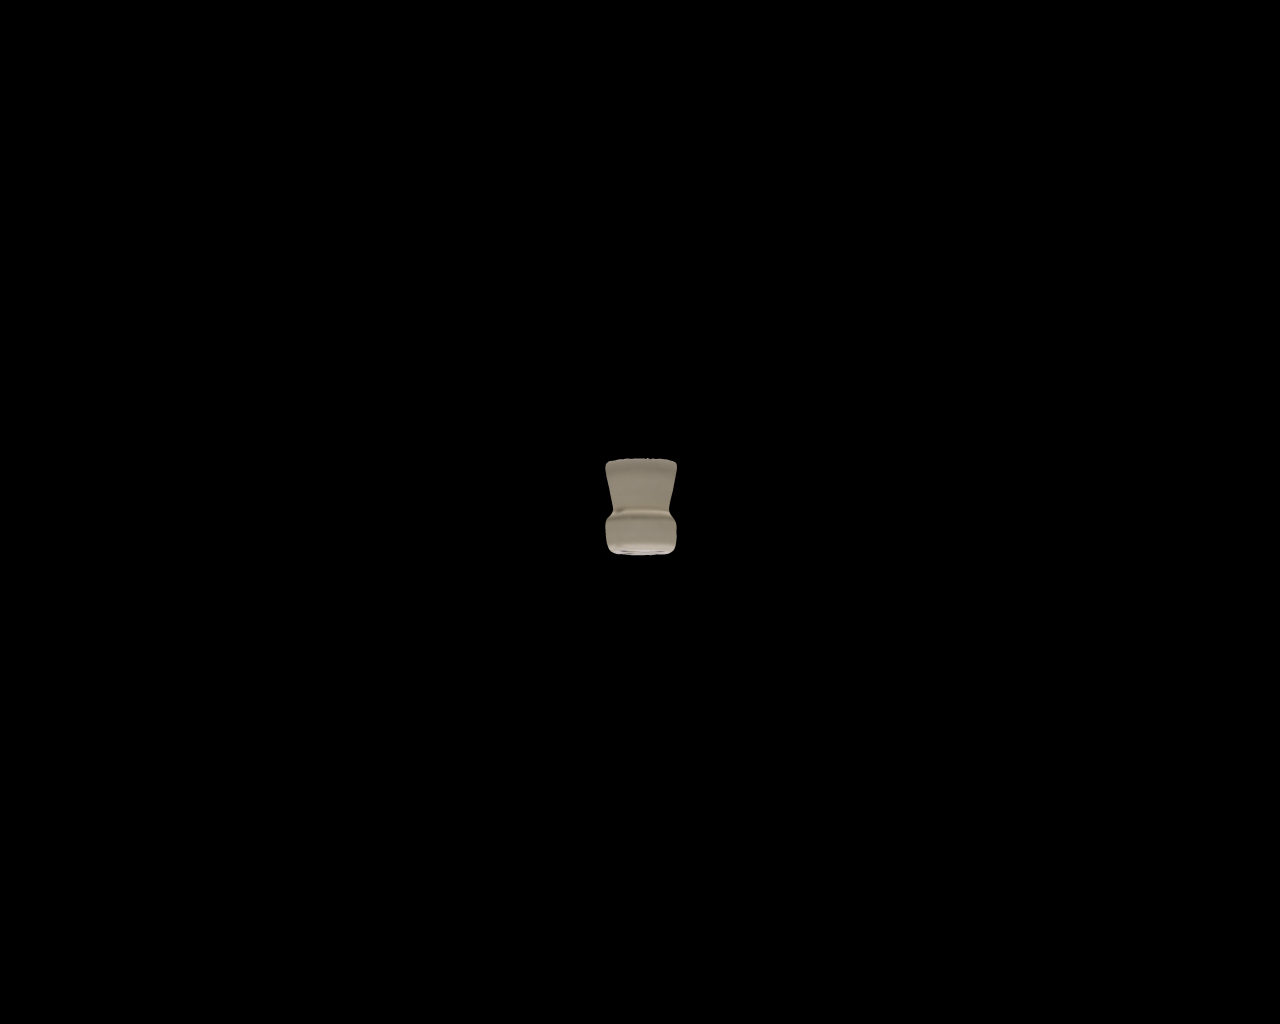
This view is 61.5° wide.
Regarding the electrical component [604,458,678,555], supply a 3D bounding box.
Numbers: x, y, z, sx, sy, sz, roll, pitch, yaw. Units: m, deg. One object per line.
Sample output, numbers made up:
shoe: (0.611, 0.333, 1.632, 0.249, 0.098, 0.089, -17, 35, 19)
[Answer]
electrical component: (0.001, -0.003, 0.650, 0.045, 0.055, 0.045, 0, -6, 0)
